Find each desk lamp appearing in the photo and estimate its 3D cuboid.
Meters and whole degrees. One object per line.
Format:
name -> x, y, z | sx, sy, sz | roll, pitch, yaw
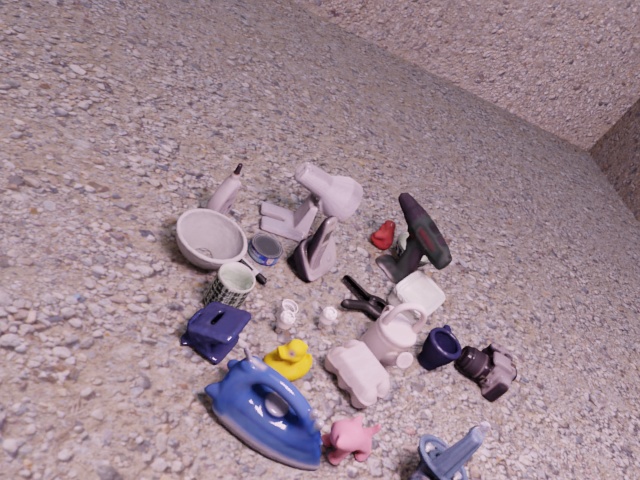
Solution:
desk lamp -> -0.022, -0.097, 1.485 | 0.204, 0.213, 0.118 | 17, 39, -24

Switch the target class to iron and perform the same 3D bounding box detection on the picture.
iron -> -0.074, 0.305, 1.042 | 0.258, 0.141, 0.119 | 37, 35, 3

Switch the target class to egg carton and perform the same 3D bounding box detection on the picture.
egg carton -> 0.082, 0.290, 1.249 | 0.107, 0.069, 0.150 | -16, 60, -48

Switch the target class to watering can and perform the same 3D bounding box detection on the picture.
watering can -> 0.173, 0.216, 1.300 | 0.101, 0.194, 0.172 | 3, 46, -37

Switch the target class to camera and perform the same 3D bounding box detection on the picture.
camera -> 0.429, 0.316, 1.477 | 0.137, 0.100, 0.143 | 33, 35, -4

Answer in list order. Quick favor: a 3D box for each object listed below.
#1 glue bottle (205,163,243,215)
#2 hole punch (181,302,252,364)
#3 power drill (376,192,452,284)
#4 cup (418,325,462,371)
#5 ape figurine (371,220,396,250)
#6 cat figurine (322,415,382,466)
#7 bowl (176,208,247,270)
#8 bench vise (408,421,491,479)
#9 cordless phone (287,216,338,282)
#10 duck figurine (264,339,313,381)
glue bottle -> -0.222, -0.120, 1.382 | 0.037, 0.173, 0.078 | 41, 36, 9
hole punch -> -0.205, 0.172, 1.132 | 0.101, 0.091, 0.109 | 36, 35, 1
power drill -> 0.249, 0.013, 1.584 | 0.076, 0.208, 0.229 | -18, 61, -48
cup -> 0.289, 0.269, 1.421 | 0.092, 0.095, 0.118 | 32, 35, -4
ape figurine -> 0.190, -0.022, 1.677 | 0.078, 0.092, 0.076 | -6, 52, -43
cat figurine -> 0.062, 0.375, 1.094 | 0.128, 0.117, 0.067 | 4, 45, -36
bowl -> -0.253, 0.011, 1.291 | 0.168, 0.074, 0.167 | 22, 37, -18
bench vise -> 0.236, 0.438, 1.075 | 0.121, 0.219, 0.208 | 34, 35, -1
cordless phone -> 0.013, 0.005, 1.421 | 0.094, 0.185, 0.148 | 42, 36, 9
duck figurine -> -0.055, 0.239, 1.181 | 0.105, 0.086, 0.077 | 9, 43, -32
